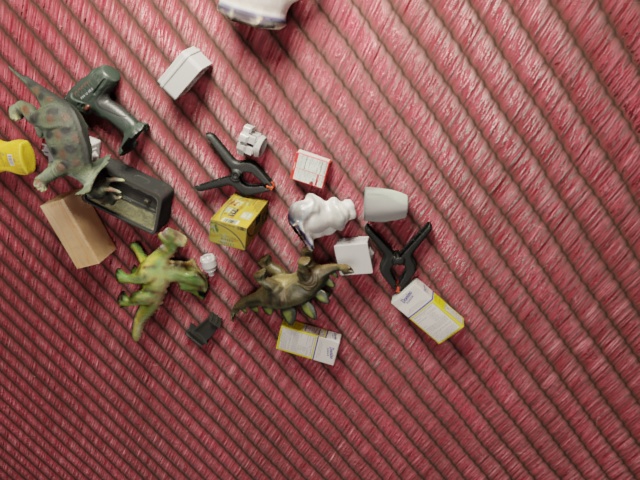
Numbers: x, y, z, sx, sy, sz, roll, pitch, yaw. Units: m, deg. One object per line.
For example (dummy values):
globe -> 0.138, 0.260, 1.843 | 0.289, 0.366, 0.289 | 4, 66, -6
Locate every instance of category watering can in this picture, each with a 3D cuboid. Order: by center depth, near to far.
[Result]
watering can -> -0.168, -0.569, 1.071 | 0.348, 0.220, 0.106 | 17, 29, 4

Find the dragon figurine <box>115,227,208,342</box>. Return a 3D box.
dragon figurine -> -0.448, 0.137, 1.497 | 0.243, 0.402, 0.125 | 5, 28, 3

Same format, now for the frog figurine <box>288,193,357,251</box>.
frog figurine -> 0.004, -0.065, 1.288 | 0.160, 0.135, 0.124 | -38, 35, -7
